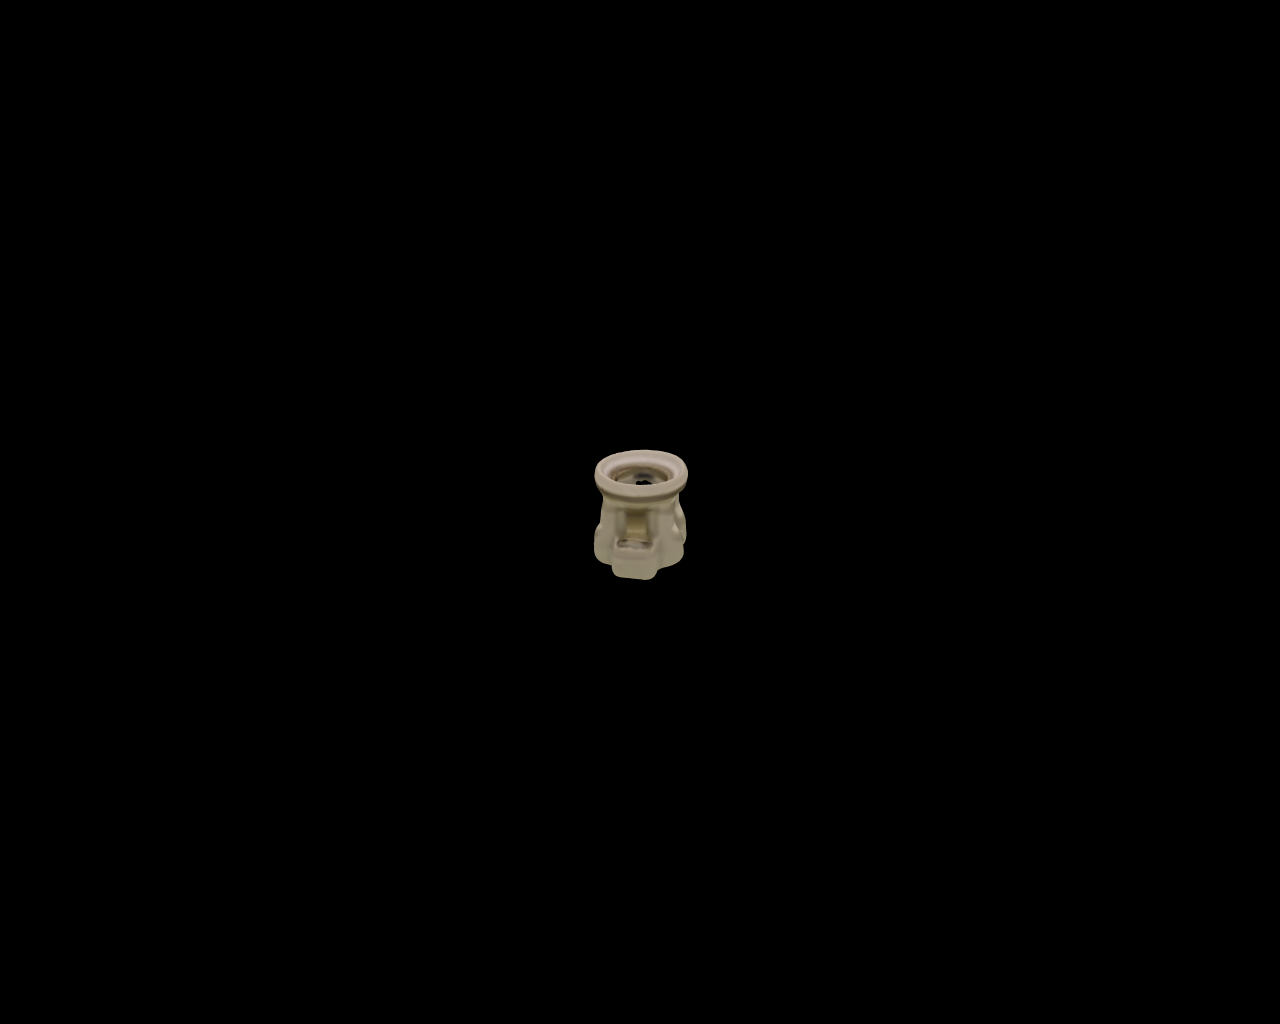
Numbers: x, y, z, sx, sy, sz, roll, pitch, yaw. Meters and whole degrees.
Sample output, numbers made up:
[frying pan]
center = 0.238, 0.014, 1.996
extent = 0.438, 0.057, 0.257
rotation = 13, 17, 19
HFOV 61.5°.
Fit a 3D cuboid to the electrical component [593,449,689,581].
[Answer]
[electrical component]
center = 0.001, -0.003, 0.650
extent = 0.058, 0.056, 0.078
rotation = 3, 26, 7
